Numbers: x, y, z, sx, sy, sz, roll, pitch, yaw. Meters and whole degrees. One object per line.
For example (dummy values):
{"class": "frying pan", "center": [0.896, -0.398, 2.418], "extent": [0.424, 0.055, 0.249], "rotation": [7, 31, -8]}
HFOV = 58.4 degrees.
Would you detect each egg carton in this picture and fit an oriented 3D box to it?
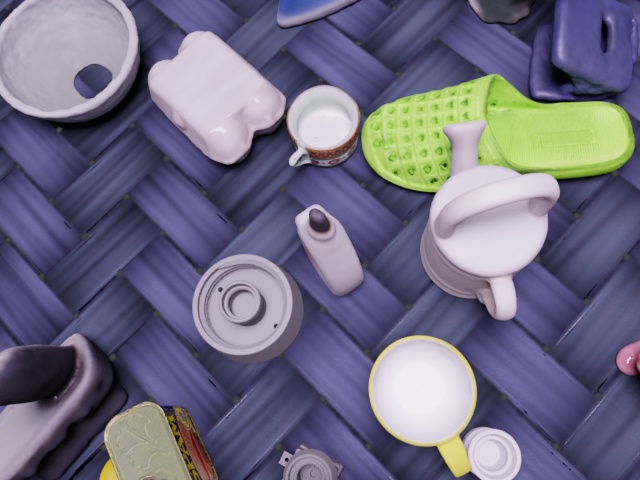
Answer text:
{"class": "egg carton", "center": [-0.115, -0.156, 0.629], "extent": [0.150, 0.069, 0.107], "rotation": [43, 82, 14]}

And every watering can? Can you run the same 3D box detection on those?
{"class": "watering can", "center": [0.141, -0.021, 0.503], "extent": [0.101, 0.194, 0.172], "rotation": [-32, 74, -4]}

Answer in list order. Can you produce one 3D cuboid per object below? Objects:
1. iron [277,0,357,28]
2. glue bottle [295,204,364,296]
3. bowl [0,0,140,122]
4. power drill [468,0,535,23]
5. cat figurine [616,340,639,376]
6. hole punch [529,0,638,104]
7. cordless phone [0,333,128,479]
{"class": "iron", "center": [0.035, -0.364, 0.636], "extent": [0.118, 0.141, 0.258], "rotation": [41, 82, 14]}
{"class": "glue bottle", "center": [0.005, 0.002, 0.520], "extent": [0.037, 0.173, 0.078], "rotation": [-36, 74, -5]}
{"class": "bowl", "center": [-0.275, -0.199, 0.652], "extent": [0.167, 0.075, 0.167], "rotation": [-1, 74, 5]}
{"class": "power drill", "center": [0.190, -0.333, 0.578], "extent": [0.075, 0.208, 0.229], "rotation": [-30, 74, -3]}
{"class": "cat figurine", "center": [0.320, 0.099, 0.493], "extent": [0.067, 0.118, 0.128], "rotation": [39, 81, 14]}
{"class": "hole punch", "center": [0.280, -0.206, 0.596], "extent": [0.101, 0.091, 0.109], "rotation": [8, 75, 7]}
{"class": "cordless phone", "center": [-0.266, 0.148, 0.497], "extent": [0.094, 0.185, 0.148], "rotation": [34, 80, 13]}
